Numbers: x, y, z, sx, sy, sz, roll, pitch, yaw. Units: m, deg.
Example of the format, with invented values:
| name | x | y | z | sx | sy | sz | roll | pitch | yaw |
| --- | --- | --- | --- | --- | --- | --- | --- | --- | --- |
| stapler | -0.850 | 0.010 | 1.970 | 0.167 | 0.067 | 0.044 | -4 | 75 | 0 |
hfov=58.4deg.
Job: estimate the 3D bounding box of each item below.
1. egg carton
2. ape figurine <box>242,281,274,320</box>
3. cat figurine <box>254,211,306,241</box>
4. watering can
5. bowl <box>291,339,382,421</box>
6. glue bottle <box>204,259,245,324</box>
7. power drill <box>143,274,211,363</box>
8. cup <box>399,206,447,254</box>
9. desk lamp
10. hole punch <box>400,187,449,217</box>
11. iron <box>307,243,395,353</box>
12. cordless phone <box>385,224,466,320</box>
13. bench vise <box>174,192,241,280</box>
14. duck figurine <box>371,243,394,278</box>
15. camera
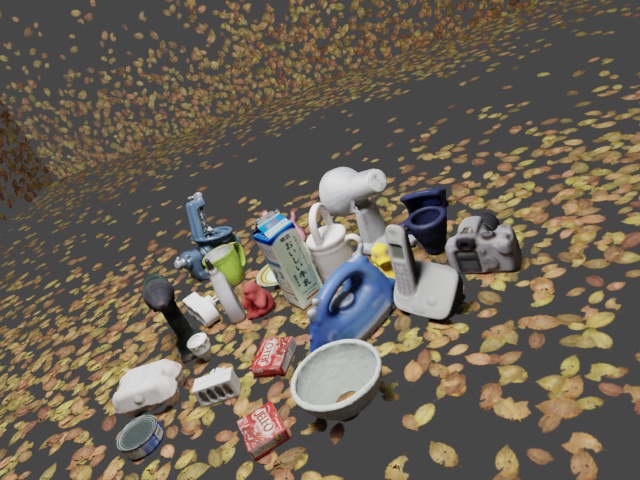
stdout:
| name | x | y | z | sx | sy | sz | roll | pitch | yaw |
| --- | --- | --- | --- | --- | --- | --- | --- | --- | --- |
| egg carton | -0.362 | 0.316 | 1.213 | 0.150 | 0.069 | 0.107 | -19 | 27 | 9 |
| ape figurine | -0.151 | 0.136 | 1.341 | 0.076 | 0.092 | 0.077 | -33 | 28 | -17 |
| cat figurine | -0.116 | -0.032 | 1.587 | 0.128 | 0.118 | 0.067 | -26 | 27 | -3 |
| watering can | 0.012 | 0.006 | 1.332 | 0.172 | 0.194 | 0.101 | -19 | 28 | 10 |
| bowl | 0.037 | 0.255 | 0.996 | 0.167 | 0.075 | 0.167 | -19 | 27 | 10 |
| glue bottle | -0.230 | 0.114 | 1.355 | 0.037 | 0.173 | 0.078 | -26 | 27 | -3 |
| power drill | -0.332 | 0.170 | 1.297 | 0.076 | 0.209 | 0.228 | -32 | 28 | -14 |
| cup | 0.237 | -0.013 | 1.294 | 0.117 | 0.095 | 0.091 | -16 | 28 | 16 |
| desk lamp | 0.115 | -0.077 | 1.376 | 0.118 | 0.214 | 0.202 | -41 | 31 | -29 |
| hole punch | 0.261 | -0.101 | 1.438 | 0.108 | 0.091 | 0.101 | -11 | 30 | 24 |
| iron | 0.042 | 0.128 | 1.147 | 0.118 | 0.142 | 0.259 | 5 | 39 | 44 |
| cordless phone | 0.193 | 0.057 | 1.103 | 0.147 | 0.185 | 0.094 | 8 | 41 | 46 |
| bench vise | -0.327 | -0.009 | 1.603 | 0.121 | 0.220 | 0.208 | -8 | 31 | 29 |
| duck figurine | 0.142 | 0.044 | 1.278 | 0.077 | 0.086 | 0.104 | -21 | 27 | 5 |
| camera | 0.344 | -0.008 | 1.193 | 0.142 | 0.101 | 0.137 | -4 | 33 | 34 |
